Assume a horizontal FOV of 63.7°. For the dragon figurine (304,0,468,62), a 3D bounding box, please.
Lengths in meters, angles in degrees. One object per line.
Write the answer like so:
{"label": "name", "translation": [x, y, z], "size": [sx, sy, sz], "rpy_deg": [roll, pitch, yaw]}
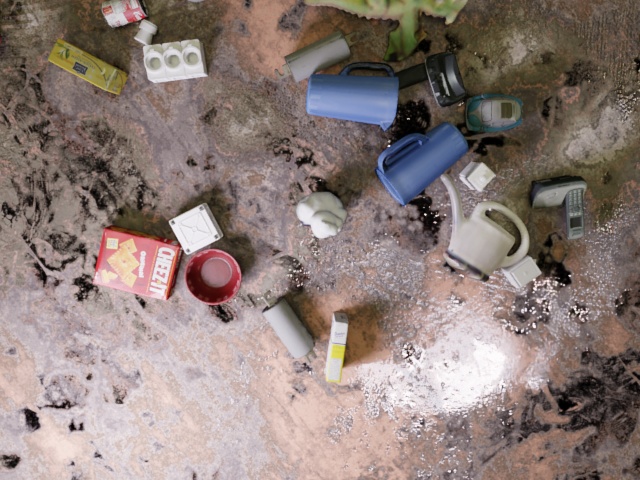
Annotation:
{"label": "dragon figurine", "translation": [0.185, -0.599, 1.381], "size": [0.409, 0.124, 0.240], "rpy_deg": [-16, 106, 10]}

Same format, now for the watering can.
{"label": "watering can", "translation": [0.424, -0.019, 1.435], "size": [0.346, 0.105, 0.223], "rpy_deg": [31, 96, -13]}

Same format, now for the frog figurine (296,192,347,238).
{"label": "frog figurine", "translation": [0.004, -0.070, 1.398], "size": [0.137, 0.160, 0.122], "rpy_deg": [16, 96, -4]}
